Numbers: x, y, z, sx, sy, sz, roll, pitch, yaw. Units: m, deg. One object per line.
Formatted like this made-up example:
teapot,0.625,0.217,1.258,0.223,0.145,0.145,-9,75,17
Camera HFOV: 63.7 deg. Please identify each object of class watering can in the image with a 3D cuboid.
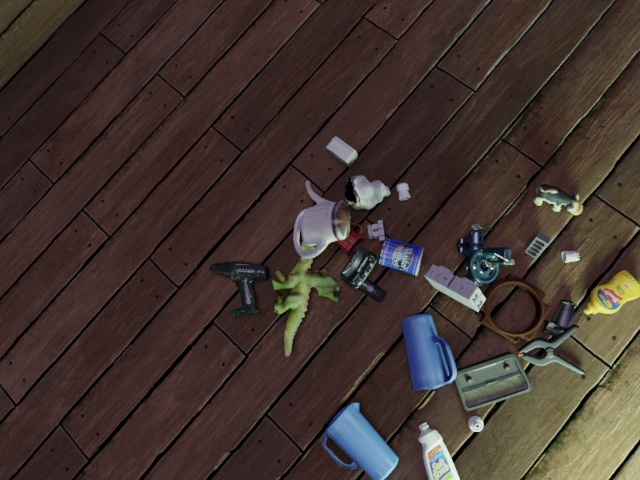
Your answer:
watering can,0.006,-0.095,1.889,0.223,0.102,0.355,-11,56,28

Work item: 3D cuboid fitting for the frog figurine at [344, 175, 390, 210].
frog figurine,0.177,-0.183,1.943,0.160,0.120,0.140,-11,62,-29

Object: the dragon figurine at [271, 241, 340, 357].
dragon figurine,-0.046,0.199,1.878,0.243,0.121,0.415,-10,76,0
